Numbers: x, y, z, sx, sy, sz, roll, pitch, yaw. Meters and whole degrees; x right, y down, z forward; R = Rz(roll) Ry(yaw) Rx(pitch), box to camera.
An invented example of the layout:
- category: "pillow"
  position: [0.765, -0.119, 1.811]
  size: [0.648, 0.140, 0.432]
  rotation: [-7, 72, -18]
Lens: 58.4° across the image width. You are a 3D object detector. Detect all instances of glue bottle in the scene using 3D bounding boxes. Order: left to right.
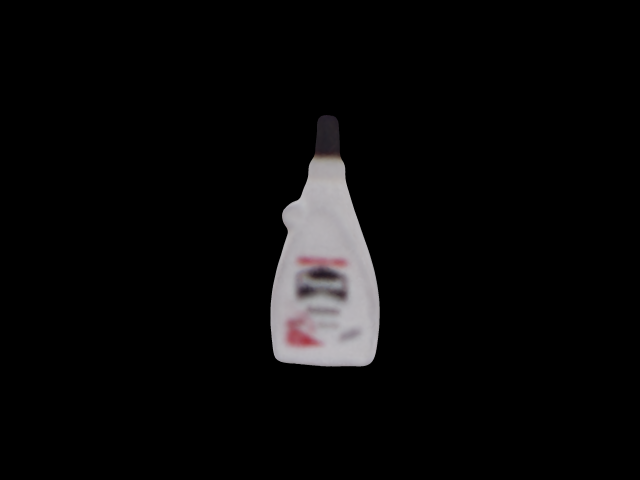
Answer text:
- category: "glue bottle"
  position: [0.004, 0.001, 0.400]
  size: [0.078, 0.173, 0.037]
  rotation: [1, 11, 4]
